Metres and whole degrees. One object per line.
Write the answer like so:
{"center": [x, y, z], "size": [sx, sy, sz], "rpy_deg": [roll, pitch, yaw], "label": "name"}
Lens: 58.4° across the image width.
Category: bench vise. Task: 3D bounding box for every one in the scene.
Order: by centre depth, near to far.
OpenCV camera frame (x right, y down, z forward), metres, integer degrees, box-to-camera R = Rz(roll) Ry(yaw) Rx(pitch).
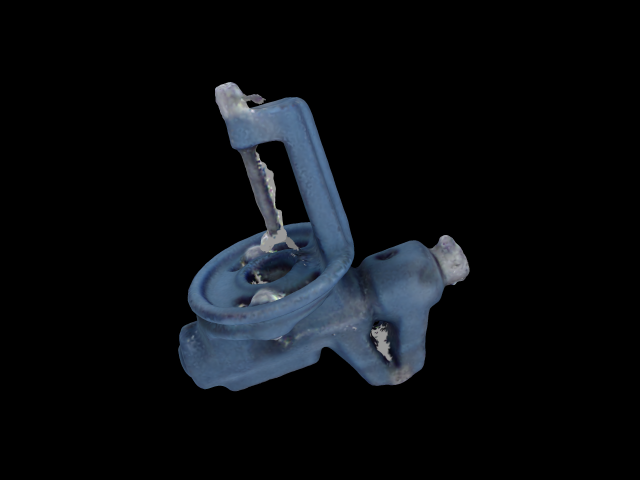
{"center": [-0.002, -0.003, 0.410], "size": [0.208, 0.220, 0.121], "rpy_deg": [-12, 26, -26], "label": "bench vise"}
